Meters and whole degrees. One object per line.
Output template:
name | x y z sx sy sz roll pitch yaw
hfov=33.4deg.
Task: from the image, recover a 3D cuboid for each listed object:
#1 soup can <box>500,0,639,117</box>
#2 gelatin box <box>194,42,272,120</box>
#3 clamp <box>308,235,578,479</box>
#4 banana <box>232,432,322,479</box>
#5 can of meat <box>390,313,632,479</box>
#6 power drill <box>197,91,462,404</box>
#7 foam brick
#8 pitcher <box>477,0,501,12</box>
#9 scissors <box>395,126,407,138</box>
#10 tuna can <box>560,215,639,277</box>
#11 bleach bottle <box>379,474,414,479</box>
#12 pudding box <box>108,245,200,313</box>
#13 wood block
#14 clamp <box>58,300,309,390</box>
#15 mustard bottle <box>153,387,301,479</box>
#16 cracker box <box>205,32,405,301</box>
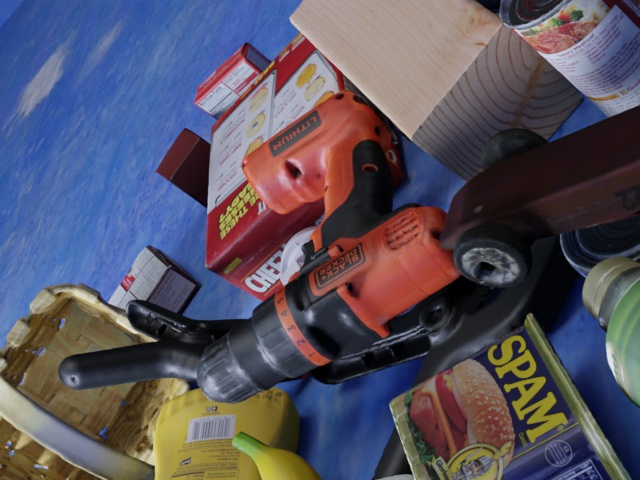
soup can | 0.160 -0.117 0.600 0.069 0.102 0.068 -40 30 28
gelatin box | -0.061 -0.133 1.001 0.073 0.089 0.030 -37 30 33
clamp | 0.072 0.052 0.622 0.210 0.036 0.165 -50 27 6
banana | -0.023 0.199 0.595 0.070 0.037 0.197 -12 50 22
can of meat | 0.087 0.095 0.500 0.084 0.057 0.102 -31 31 8
power drill | -0.004 0.001 0.676 0.185 0.057 0.187 -31 38 16
foam brick | -0.106 -0.060 1.005 0.051 0.078 0.053 -54 26 -1
pitcher | 0.152 -0.306 0.818 0.242 0.149 0.145 -59 -13 -15
scissors | 0.120 -0.125 0.774 0.202 0.016 0.096 -7 55 55
tuna can | 0.165 -0.011 0.545 0.086 0.033 0.086 -40 30 28
bleach bottle | 0.031 0.223 0.452 0.103 0.068 0.251 -26 36 13
pudding box | -0.169 0.067 1.007 0.113 0.039 0.090 -57 27 -1
wood block | 0.072 -0.128 0.733 0.091 0.090 0.206 -50 38 10
clamp | -0.095 0.081 0.756 0.172 0.039 0.120 4 27 25
mustard bottle | -0.068 0.183 0.666 0.096 0.058 0.191 -8 45 15
cracker box | -0.018 -0.075 0.885 0.164 0.072 0.213 -43 29 25
